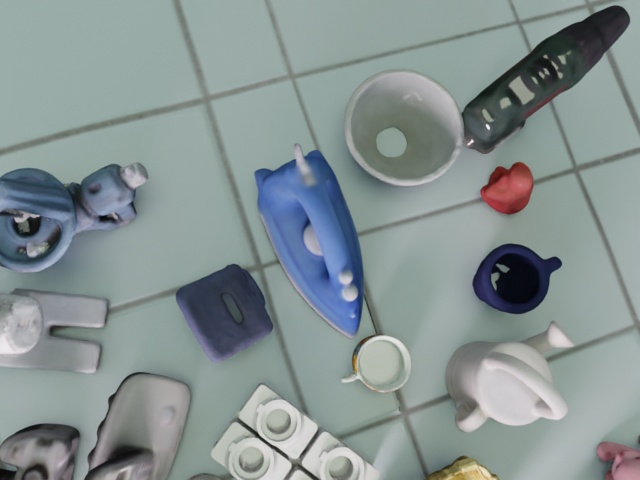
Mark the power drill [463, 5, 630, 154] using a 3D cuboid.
[{"bbox_3d":[0.273,-0.199,0.766,0.230,0.208,0.075,-38,87,-12],"label":"power drill"}]

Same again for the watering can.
[{"bbox_3d":[0.237,0.168,0.704,0.101,0.194,0.173,27,78,-2],"label":"watering can"}]

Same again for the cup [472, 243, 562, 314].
[{"bbox_3d":[0.258,0.052,0.778,0.118,0.095,0.092,-20,83,-10],"label":"cup"}]

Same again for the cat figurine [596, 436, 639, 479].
[{"bbox_3d":[0.428,0.302,0.746,0.128,0.117,0.067,-11,82,-9],"label":"cat figurine"}]

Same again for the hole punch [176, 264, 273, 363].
[{"bbox_3d":[-0.118,0.089,0.723,0.101,0.091,0.108,-30,85,-11],"label":"hole punch"}]

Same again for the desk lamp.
[{"bbox_3d":[-0.364,0.089,0.628,0.203,0.213,0.118,6,79,-6],"label":"desk lamp"}]

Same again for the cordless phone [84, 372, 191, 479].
[{"bbox_3d":[-0.210,0.225,0.639,0.094,0.185,0.148,14,79,-5],"label":"cordless phone"}]

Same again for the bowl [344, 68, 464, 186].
[{"bbox_3d":[0.111,-0.149,0.803,0.167,0.074,0.167,1,80,-7],"label":"bowl"}]

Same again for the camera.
[{"bbox_3d":[-0.364,0.284,0.651,0.137,0.100,0.143,10,79,-6],"label":"camera"}]

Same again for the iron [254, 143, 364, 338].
[{"bbox_3d":[0.007,0.003,0.729,0.119,0.141,0.258,-22,84,-10],"label":"iron"}]

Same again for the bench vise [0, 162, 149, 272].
[{"bbox_3d":[-0.312,-0.052,0.656,0.121,0.219,0.207,45,78,2],"label":"bench vise"}]

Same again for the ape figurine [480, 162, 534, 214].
[{"bbox_3d":[0.270,-0.078,0.804,0.078,0.092,0.076,-16,83,-10],"label":"ape figurine"}]
